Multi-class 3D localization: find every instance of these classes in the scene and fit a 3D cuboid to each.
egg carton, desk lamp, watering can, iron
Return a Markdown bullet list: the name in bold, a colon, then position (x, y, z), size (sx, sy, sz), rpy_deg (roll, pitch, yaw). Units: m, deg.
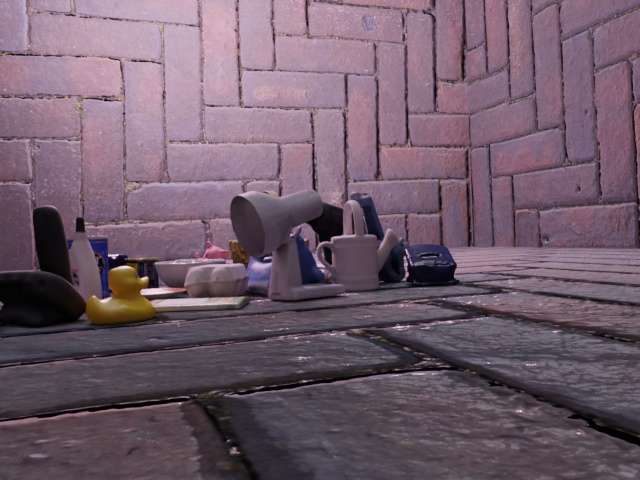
- **egg carton**: position (-0.209, 0.086, 1.171), size (0.107, 0.069, 0.150), rpy_deg (-2, 1, 8)
- **desk lamp**: position (-0.064, 0.008, 1.099), size (0.204, 0.213, 0.117), rpy_deg (-3, 1, -36)
- **watering can**: position (0.081, 0.011, 1.239), size (0.173, 0.194, 0.100), rpy_deg (-3, 1, -34)
- **iron**: position (-0.103, 0.045, 1.253), size (0.119, 0.141, 0.257), rpy_deg (-3, 1, -37)

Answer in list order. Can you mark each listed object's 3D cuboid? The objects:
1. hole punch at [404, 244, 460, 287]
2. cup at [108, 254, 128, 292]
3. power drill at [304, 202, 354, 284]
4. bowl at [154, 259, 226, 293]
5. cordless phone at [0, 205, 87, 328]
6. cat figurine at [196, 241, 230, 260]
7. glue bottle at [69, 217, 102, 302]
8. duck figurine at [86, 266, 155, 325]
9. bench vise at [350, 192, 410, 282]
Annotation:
- **hole punch**: position (0.249, 0.055, 1.283), size (0.108, 0.091, 0.101), rpy_deg (-2, 1, -4)
- **cup**: position (-0.521, 0.084, 1.427), size (0.092, 0.095, 0.117), rpy_deg (-3, 1, -32)
- **power drill**: position (0.013, 0.005, 1.425), size (0.230, 0.208, 0.075), rpy_deg (-3, 1, -44)
- **bowl**: position (-0.307, 0.086, 1.363), size (0.167, 0.075, 0.167), rpy_deg (-2, 1, 0)
- **cordless phone**: position (-0.450, 0.040, 0.912), size (0.147, 0.185, 0.094), rpy_deg (-2, 1, 23)
- **cat figurine**: position (-0.318, 0.062, 1.651), size (0.127, 0.118, 0.067), rpy_deg (-2, 1, 41)
- **glue bottle**: position (-0.436, 0.044, 1.049), size (0.077, 0.173, 0.037), rpy_deg (-2, 1, 34)
- **duck figurine**: position (-0.310, 0.084, 0.891), size (0.105, 0.086, 0.077), rpy_deg (-3, 1, -43)
- **bench vise**: position (0.123, -0.005, 1.377), size (0.121, 0.220, 0.208), rpy_deg (-2, 1, 35)
